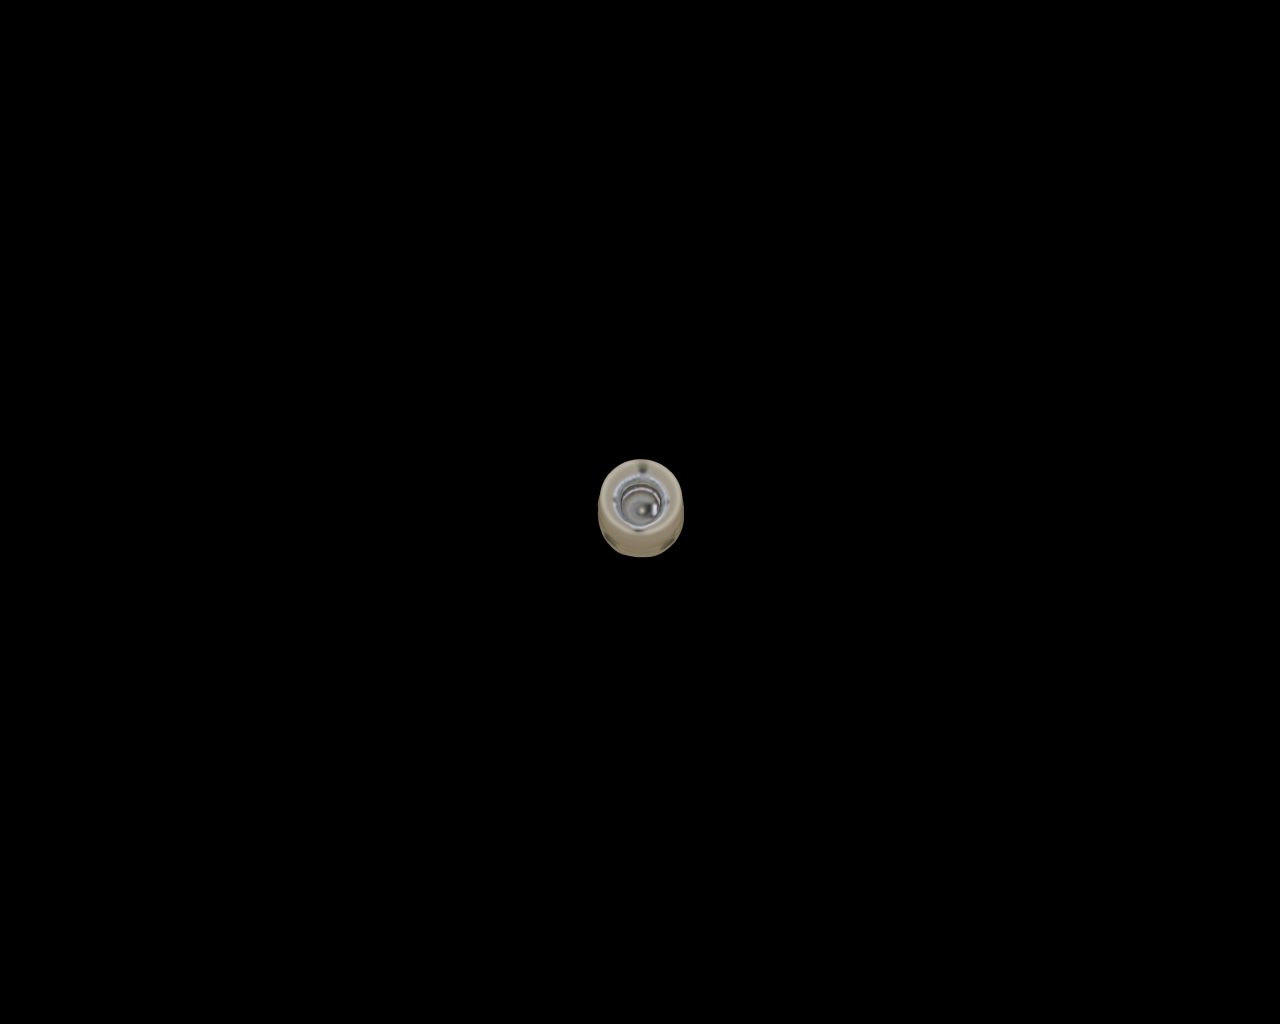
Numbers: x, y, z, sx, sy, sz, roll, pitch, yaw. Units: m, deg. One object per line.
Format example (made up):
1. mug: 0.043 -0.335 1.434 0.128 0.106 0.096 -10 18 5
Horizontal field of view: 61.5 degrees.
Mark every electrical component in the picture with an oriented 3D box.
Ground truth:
1. electrical component: 0.001 -0.003 0.650 0.055 0.055 0.047 0 -16 0
